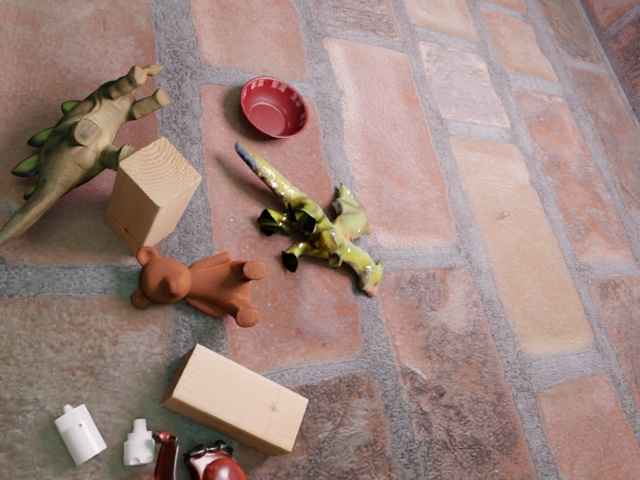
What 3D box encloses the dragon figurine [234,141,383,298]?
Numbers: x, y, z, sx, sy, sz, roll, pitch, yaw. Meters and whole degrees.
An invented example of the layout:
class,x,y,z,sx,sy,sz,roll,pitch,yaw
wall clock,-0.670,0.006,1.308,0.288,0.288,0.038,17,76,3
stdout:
class,x,y,z,sx,sy,sz,roll,pitch,yaw
dragon figurine,0.003,-0.055,1.084,0.245,0.120,0.412,-22,80,-52
